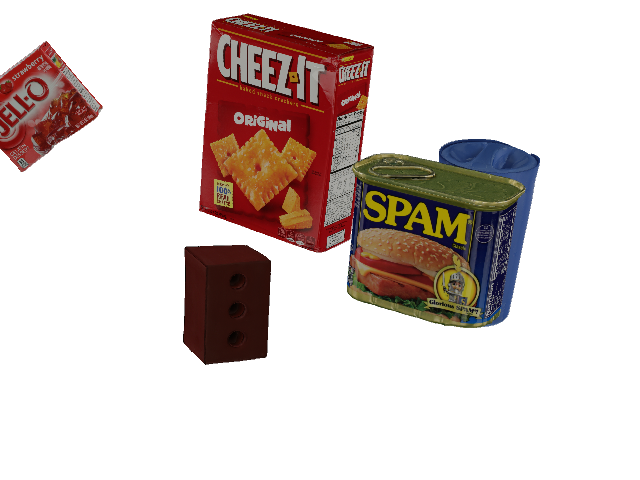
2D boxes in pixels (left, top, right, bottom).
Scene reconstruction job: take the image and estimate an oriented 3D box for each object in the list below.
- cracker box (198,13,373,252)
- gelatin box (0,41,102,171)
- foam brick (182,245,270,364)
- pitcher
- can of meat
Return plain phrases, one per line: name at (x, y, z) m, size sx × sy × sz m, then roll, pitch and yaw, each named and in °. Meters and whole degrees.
cracker box at (-0.041, -0.112, 1.112) m, size 0.164 × 0.214 × 0.071 m, roll 20°, pitch 28°, yaw 29°
gelatin box at (-0.242, -0.112, 0.900) m, size 0.089 × 0.073 × 0.030 m, roll -33°, pitch 21°, yaw 14°
foam brick at (-0.071, 0.046, 0.803) m, size 0.052 × 0.078 × 0.051 m, roll -4°, pitch 14°, yaw -24°
pitcher at (0.208, -0.007, 1.449) m, size 0.149 × 0.243 × 0.145 m, roll 5°, pitch 24°, yaw 3°
can of meat at (0.067, 0.000, 0.654) m, size 0.102 × 0.084 × 0.057 m, roll 16°, pitch 23°, yaw 26°
